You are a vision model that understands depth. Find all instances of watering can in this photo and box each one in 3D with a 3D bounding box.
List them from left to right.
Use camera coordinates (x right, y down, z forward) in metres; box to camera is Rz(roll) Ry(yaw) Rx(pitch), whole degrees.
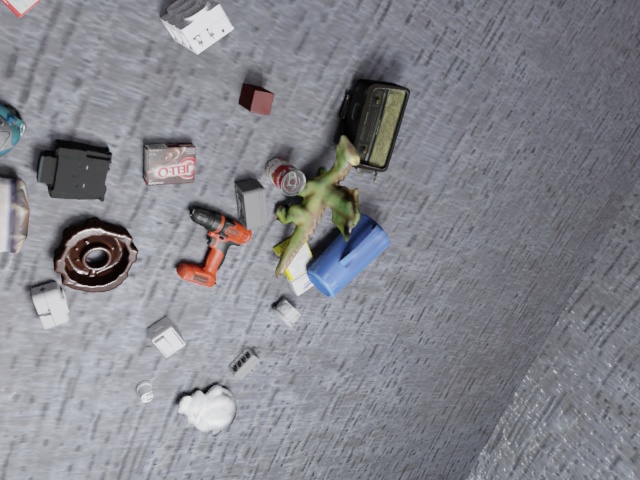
[{"bbox_3d":[-0.686,-0.008,0.984,0.224,0.105,0.344,2,105,-34],"label":"watering can"}]

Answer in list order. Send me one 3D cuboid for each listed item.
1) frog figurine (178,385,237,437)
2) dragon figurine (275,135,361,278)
[{"bbox_3d":[-0.327,0.488,1.509,0.157,0.122,0.140,45,54,-32],"label":"frog figurine"},{"bbox_3d":[0.004,-0.066,1.314,0.122,0.244,0.409,11,96,-37],"label":"dragon figurine"}]
